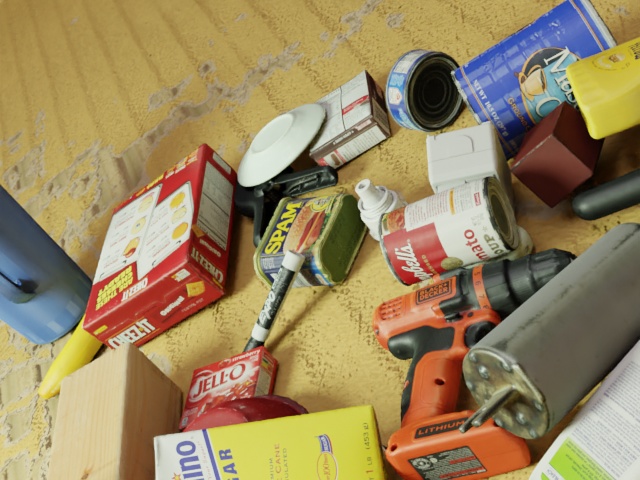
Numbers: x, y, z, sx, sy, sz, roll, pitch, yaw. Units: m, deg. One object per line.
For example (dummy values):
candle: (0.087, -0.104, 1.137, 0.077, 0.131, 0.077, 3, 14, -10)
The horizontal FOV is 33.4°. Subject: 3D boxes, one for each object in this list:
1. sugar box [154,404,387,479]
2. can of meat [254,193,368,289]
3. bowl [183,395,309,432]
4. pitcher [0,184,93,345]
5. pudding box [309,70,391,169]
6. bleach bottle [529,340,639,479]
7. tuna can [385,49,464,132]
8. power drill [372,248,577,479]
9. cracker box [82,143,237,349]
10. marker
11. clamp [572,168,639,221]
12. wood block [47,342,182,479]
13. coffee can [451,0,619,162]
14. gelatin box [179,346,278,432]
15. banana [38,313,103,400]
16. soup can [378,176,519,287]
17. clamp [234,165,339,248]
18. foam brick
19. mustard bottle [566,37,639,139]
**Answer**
sugar box: (-0.038, 0.186, 0.820, 0.176, 0.048, 0.093, -10, 66, 5)
can of meat: (-0.007, 0.001, 1.086, 0.084, 0.057, 0.102, -6, 47, 39)
bowl: (-0.077, 0.195, 0.900, 0.162, 0.055, 0.162, -22, 48, 26)
pitcher: (-0.386, 0.021, 1.281, 0.145, 0.242, 0.149, -15, 41, 35)
pudding box: (0.030, -0.137, 1.229, 0.090, 0.039, 0.113, -31, 30, 19)
bleach bottle: (0.190, 0.148, 0.698, 0.251, 0.068, 0.103, -45, 24, 0)
tuna can: (0.112, -0.157, 1.124, 0.086, 0.086, 0.034, -50, 35, -15)
power drill: (0.123, 0.096, 0.838, 0.185, 0.057, 0.187, -22, 35, 26)
cracker box: (-0.178, 0.010, 1.233, 0.164, 0.072, 0.213, -32, 34, 25)
marker: (-0.047, 0.067, 1.038, 0.020, 0.020, 0.121, 39, 107, 58)
clamp: (0.307, -0.067, 0.842, 0.164, 0.036, 0.210, -47, 27, -15)
wood block: (-0.191, 0.207, 0.998, 0.091, 0.090, 0.206, -30, 33, 15)
coffee can: (0.209, -0.152, 1.000, 0.140, 0.102, 0.103, -31, 33, 16)
gelatin box: (-0.088, 0.147, 1.017, 0.089, 0.030, 0.073, -21, 38, 28)
banana: (-0.270, 0.102, 1.261, 0.070, 0.037, 0.197, -32, 29, 43)
soup can: (0.110, -0.007, 0.909, 0.102, 0.068, 0.068, -20, 38, 25)
clamp: (-0.058, -0.045, 1.211, 0.120, 0.039, 0.172, -45, 26, -16)
foam brick: (0.207, -0.075, 0.925, 0.053, 0.051, 0.078, -43, 7, 36)
mustard bottle: (0.305, -0.150, 0.881, 0.192, 0.058, 0.096, -21, 25, 15)
